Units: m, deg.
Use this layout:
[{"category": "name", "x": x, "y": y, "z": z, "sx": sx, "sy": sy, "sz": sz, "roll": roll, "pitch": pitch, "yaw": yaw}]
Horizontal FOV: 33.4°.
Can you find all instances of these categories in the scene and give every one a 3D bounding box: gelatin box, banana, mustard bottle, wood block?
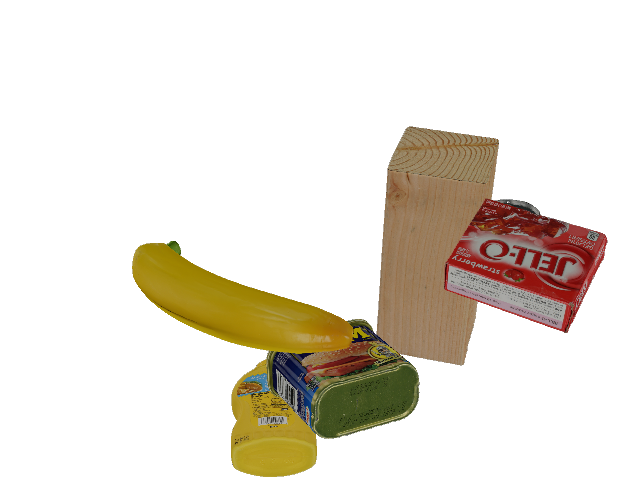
[{"category": "gelatin box", "x": 0.137, "y": 0.014, "z": 0.713, "sx": 0.089, "sy": 0.030, "sz": 0.073, "roll": 19, "pitch": 47, "yaw": 21}, {"category": "banana", "x": -0.067, "y": 0.034, "z": 0.698, "sx": 0.069, "sy": 0.037, "sz": 0.198, "roll": -23, "pitch": 33, "yaw": -36}, {"category": "mustard bottle", "x": -0.057, "y": 0.198, "z": 1.261, "sx": 0.096, "sy": 0.058, "sz": 0.191, "roll": -3, "pitch": 27, "yaw": -3}, {"category": "wood block", "x": 0.110, "y": 0.007, "z": 1.024, "sx": 0.091, "sy": 0.206, "sz": 0.090, "roll": 10, "pitch": 34, "yaw": 12}]

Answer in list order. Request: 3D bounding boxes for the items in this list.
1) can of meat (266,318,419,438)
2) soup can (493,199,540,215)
[{"category": "can of meat", "x": 0.019, "y": 0.113, "z": 0.874, "sx": 0.102, "sy": 0.057, "sz": 0.084, "roll": -12, "pitch": 26, "yaw": -24}, {"category": "soup can", "x": 0.213, "y": 0.013, "z": 1.216, "sx": 0.068, "sy": 0.102, "sz": 0.068, "roll": -2, "pitch": 30, "yaw": 1}]
